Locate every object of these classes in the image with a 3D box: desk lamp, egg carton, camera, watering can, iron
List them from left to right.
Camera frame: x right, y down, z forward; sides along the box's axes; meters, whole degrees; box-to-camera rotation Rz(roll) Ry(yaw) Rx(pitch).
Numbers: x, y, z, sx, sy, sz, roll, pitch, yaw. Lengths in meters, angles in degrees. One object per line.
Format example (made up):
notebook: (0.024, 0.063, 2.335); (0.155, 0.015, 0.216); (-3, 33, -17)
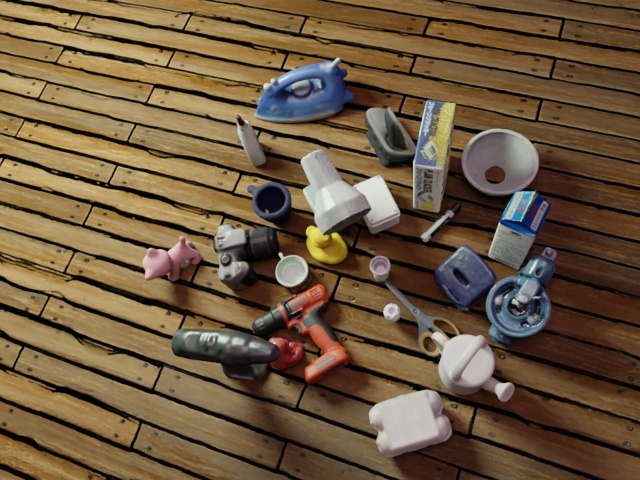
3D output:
camera: (-0.164, 0.024, 1.296); (0.136, 0.101, 0.143); (-11, 67, 4)
iron: (-0.052, -0.374, 1.415); (0.258, 0.141, 0.118); (-15, 67, 3)
desk lamp: (0.025, -0.091, 1.252); (0.118, 0.214, 0.203); (-28, 67, -3)
egg carton: (0.177, 0.359, 1.129); (0.150, 0.069, 0.107); (-18, 67, 1)
watering can: (0.289, 0.236, 1.093); (0.172, 0.194, 0.101); (17, 72, 15)

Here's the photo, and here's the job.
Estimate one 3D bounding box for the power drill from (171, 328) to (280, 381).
power drill: (-0.172, 0.229, 1.158); (0.229, 0.209, 0.075); (5, 69, 11)

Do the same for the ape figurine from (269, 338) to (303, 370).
ape figurine: (-0.079, 0.232, 1.206); (0.077, 0.092, 0.076); (40, 79, 21)

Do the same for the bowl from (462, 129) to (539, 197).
bowl: (0.403, -0.164, 1.299); (0.167, 0.075, 0.167); (-3, 68, 8)

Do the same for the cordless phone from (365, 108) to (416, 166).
cordless phone: (0.159, -0.268, 1.317); (0.094, 0.185, 0.147); (-29, 67, -3)

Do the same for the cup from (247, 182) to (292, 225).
cup: (-0.115, -0.081, 1.334); (0.117, 0.095, 0.092); (30, 76, 19)

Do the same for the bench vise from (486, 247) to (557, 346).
bench vise: (0.397, 0.091, 1.120); (0.121, 0.220, 0.207); (13, 71, 14)

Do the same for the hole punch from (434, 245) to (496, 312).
hole punch: (0.304, 0.082, 1.208); (0.101, 0.091, 0.108); (-36, 68, -6)

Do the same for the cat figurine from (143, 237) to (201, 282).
cat figurine: (-0.348, 0.042, 1.308); (0.128, 0.118, 0.067); (-42, 68, -9)

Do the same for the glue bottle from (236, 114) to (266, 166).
glue bottle: (-0.172, -0.248, 1.366); (0.037, 0.173, 0.078); (-19, 67, 1)

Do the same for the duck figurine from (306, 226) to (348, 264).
duck figurine: (0.012, 0.005, 1.285); (0.104, 0.086, 0.077); (32, 77, 19)
